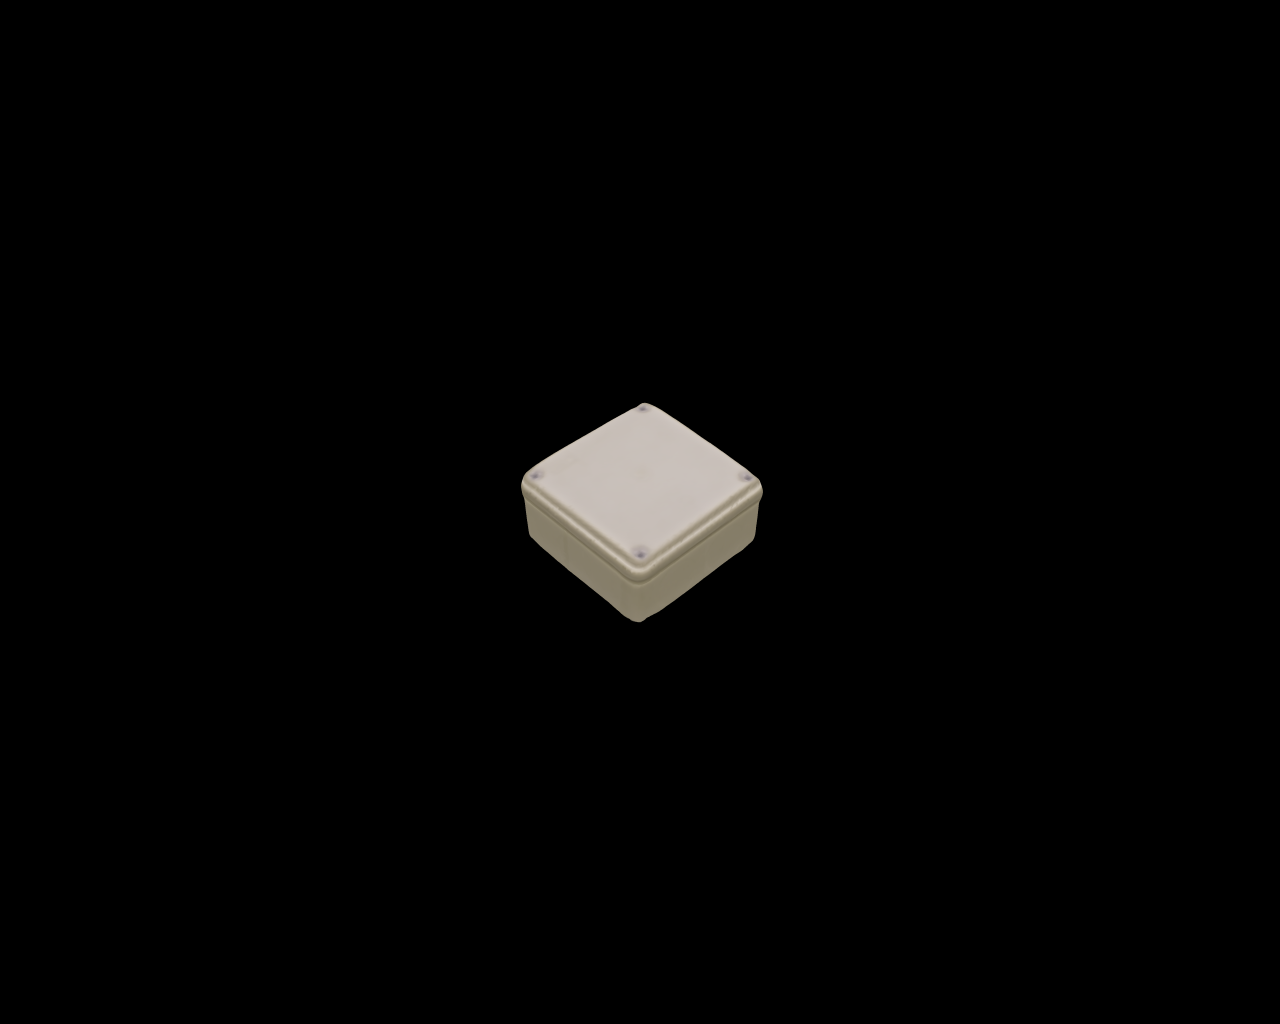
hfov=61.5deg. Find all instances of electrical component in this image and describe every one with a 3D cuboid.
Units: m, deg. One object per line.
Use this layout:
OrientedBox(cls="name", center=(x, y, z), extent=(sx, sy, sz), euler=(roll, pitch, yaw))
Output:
OrientedBox(cls="electrical component", center=(0.001, -0.003, 0.650), extent=(0.109, 0.056, 0.109), euler=(-33, 54, -29))
